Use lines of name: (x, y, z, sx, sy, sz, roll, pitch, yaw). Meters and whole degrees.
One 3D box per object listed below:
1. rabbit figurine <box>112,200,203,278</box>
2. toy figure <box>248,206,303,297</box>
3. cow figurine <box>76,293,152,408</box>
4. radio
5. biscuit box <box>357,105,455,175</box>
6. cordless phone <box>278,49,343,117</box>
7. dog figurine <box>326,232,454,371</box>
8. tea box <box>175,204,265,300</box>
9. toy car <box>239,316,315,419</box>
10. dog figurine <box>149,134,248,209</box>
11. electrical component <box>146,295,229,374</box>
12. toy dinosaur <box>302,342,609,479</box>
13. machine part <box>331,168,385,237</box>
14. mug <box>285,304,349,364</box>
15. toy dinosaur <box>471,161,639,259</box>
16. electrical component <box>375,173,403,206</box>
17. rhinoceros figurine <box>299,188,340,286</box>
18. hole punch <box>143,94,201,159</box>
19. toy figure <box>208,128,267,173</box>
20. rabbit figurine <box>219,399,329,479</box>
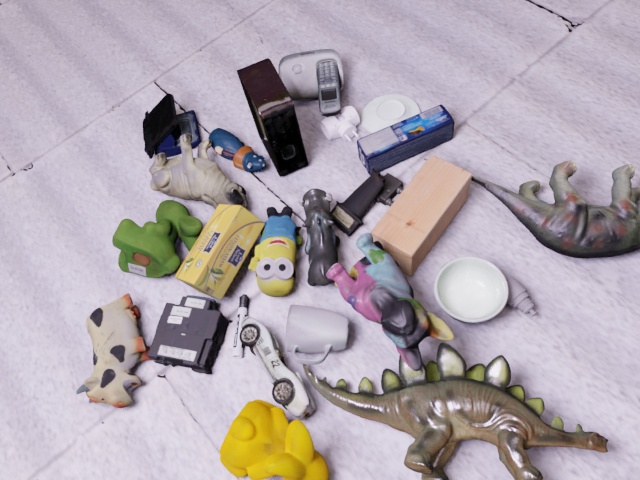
rabbit figurine: (-0.305, -0.019, 1.066, 0.159, 0.121, 0.170, 10, 47, 11)
toy figure: (-0.077, 0.022, 1.023, 0.082, 0.089, 0.180, -14, 49, 17)
cow figurine: (-0.371, 0.206, 0.962, 0.127, 0.085, 0.195, -21, 61, -9)
radio: (-0.091, -0.238, 1.090, 0.073, 0.229, 0.131, -25, 64, -4)
biscuit box: (0.180, -0.209, 1.122, 0.203, 0.062, 0.059, -23, 58, -5)
cordless phone: (-0.018, -0.335, 1.205, 0.147, 0.088, 0.184, -7, 56, 5)
dog figurine: (0.120, 0.107, 0.886, 0.108, 0.191, 0.219, -42, 66, 3)
tea box: (-0.189, 0.019, 1.013, 0.098, 0.068, 0.169, 5, 62, 54)
toy car: (-0.076, 0.212, 0.914, 0.056, 0.073, 0.202, -33, 61, -6)
dog figurine: (-0.256, -0.100, 1.121, 0.172, 0.121, 0.190, -37, 77, 29)
electrical component: (-0.234, 0.167, 0.977, 0.115, 0.058, 0.134, 10, 62, 12)
toy dinosaur: (0.186, 0.266, 0.830, 0.472, 0.104, 0.198, 2, 53, 13)
machine part: (0.077, -0.077, 1.066, 0.084, 0.039, 0.139, 39, 92, 34)
mug: (-0.004, 0.163, 0.923, 0.107, 0.080, 0.110, 2, 38, 3)
toy dinosaur: (0.469, -0.031, 0.948, 0.405, 0.131, 0.192, 0, 60, 17)
electrical component: (0.134, -0.102, 1.091, 0.094, 0.021, 0.063, 38, 73, 25)
rhinoceros figurine: (-0.002, -0.003, 1.006, 0.073, 0.112, 0.190, -9, 67, 7)
hole punch: (-0.341, -0.251, 1.230, 0.116, 0.092, 0.142, -32, 59, 25)
toy figure: (-0.177, -0.190, 1.174, 0.155, 0.057, 0.064, 38, 78, 21)
rabbit figurine: (-0.056, 0.320, 0.821, 0.173, 0.162, 0.122, 34, 57, 6)
